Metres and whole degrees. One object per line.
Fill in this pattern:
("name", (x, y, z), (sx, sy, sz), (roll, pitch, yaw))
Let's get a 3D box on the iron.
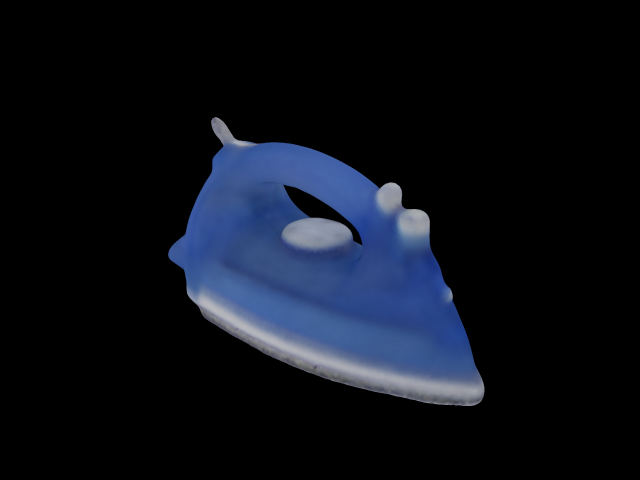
("iron", (0.004, 0.001, 0.400), (0.257, 0.141, 0.119), (20, 32, 36))
